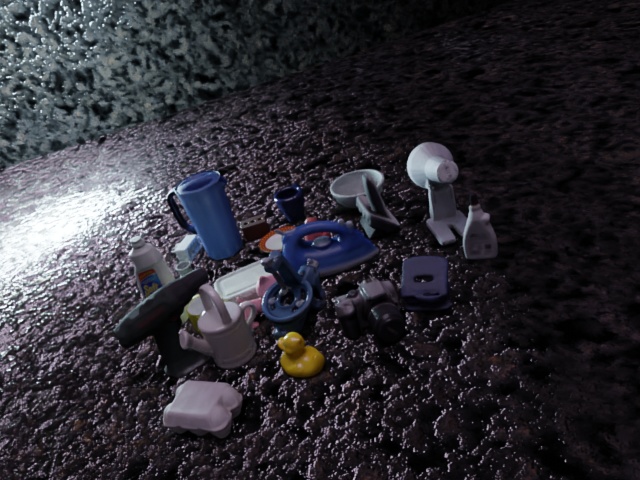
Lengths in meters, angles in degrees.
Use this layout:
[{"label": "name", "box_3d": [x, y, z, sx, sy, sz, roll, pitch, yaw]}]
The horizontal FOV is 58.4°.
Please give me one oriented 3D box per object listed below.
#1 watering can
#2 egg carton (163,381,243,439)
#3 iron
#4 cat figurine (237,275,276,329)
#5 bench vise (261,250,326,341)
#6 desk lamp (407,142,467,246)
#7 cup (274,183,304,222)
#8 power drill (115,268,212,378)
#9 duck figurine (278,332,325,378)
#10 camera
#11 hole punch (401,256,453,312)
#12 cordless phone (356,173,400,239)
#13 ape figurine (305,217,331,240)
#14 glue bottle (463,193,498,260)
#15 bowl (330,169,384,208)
[{"label": "watering can", "box_3d": [-0.219, 0.184, 1.243, 0.100, 0.194, 0.173, 6, 38, 33]}, {"label": "egg carton", "box_3d": [-0.230, 0.334, 1.130, 0.150, 0.069, 0.107, -3, 34, 22]}, {"label": "iron", "box_3d": [0.013, 0.005, 1.466, 0.258, 0.142, 0.118, -14, 31, 5]}, {"label": "cat figurine", "box_3d": [-0.137, 0.133, 1.359, 0.128, 0.118, 0.067, -25, 32, -12]}, {"label": "bench vise", "box_3d": [-0.073, 0.096, 1.288, 0.121, 0.220, 0.207, -9, 32, 13]}, {"label": "desk lamp", "box_3d": [0.313, -0.130, 1.466, 0.118, 0.214, 0.203, -18, 31, -2]}, {"label": "cup", "box_3d": [-0.080, -0.111, 1.742, 0.091, 0.095, 0.118, -2, 34, 23]}, {"label": "power drill", "box_3d": [-0.320, 0.192, 1.265, 0.230, 0.209, 0.075, -29, 33, -19]}, {"label": "duck figurine", "box_3d": [-0.044, 0.231, 1.188, 0.104, 0.086, 0.078, 7, 39, 34]}, {"label": "camera", "box_3d": [0.113, 0.154, 1.221, 0.143, 0.101, 0.136, -21, 31, -6]}, {"label": "hole punch", "box_3d": [0.235, 0.096, 1.263, 0.108, 0.091, 0.101, -5, 33, 20]}, {"label": "cordless phone", "box_3d": [0.143, -0.112, 1.548, 0.094, 0.185, 0.147, -21, 31, -7]}, {"label": "ape figurine", "box_3d": [-0.014, -0.021, 1.570, 0.076, 0.092, 0.077, -36, 36, -28]}, {"label": "glue bottle", "box_3d": [0.365, -0.033, 1.326, 0.078, 0.173, 0.037, -3, 34, 22]}, {"label": "bowl", "box_3d": [0.118, -0.142, 1.716, 0.167, 0.075, 0.167, -12, 31, 8]}]
